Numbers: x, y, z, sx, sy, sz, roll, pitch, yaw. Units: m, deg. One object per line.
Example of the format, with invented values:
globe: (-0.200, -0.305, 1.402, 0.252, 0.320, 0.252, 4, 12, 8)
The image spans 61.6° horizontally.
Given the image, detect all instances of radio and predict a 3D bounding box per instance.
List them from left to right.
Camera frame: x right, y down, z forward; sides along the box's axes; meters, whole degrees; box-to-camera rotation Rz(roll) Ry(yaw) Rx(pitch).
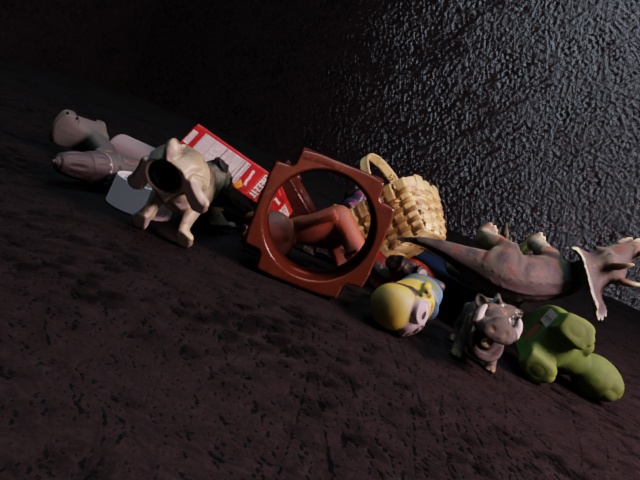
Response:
radio: (0.247, 0.089, 1.115, 0.131, 0.073, 0.230, 18, 13, -25)

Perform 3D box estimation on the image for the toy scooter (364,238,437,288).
toy scooter: (0.129, 0.049, 0.972, 0.184, 0.075, 0.135, 22, -24, 22)

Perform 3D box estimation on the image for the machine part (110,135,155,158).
machine part: (-0.351, -0.152, 1.098, 0.243, 0.079, 0.079, 25, 11, 15)

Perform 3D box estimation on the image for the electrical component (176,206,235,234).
electrical component: (-0.203, -0.041, 0.942, 0.078, 0.045, 0.102, 53, 21, 10)

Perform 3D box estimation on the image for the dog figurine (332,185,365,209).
dog figurine: (0.084, -0.065, 1.292, 0.108, 0.191, 0.219, 30, -4, 6)

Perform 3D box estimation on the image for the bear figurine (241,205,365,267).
bear figurine: (-0.032, 0.001, 0.938, 0.196, 0.120, 0.132, -9, 67, -20)

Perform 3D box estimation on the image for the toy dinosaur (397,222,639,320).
toy dinosaur: (0.347, 0.054, 0.935, 0.405, 0.131, 0.192, 1, 15, -2)

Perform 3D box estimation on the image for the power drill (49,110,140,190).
power drill: (-0.407, -0.158, 0.970, 0.208, 0.086, 0.232, 33, 12, 32)

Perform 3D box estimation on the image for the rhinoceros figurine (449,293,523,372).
rhinoceros figurine: (0.248, 0.132, 0.798, 0.073, 0.112, 0.190, 26, 3, 9)

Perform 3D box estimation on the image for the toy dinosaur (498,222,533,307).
toy dinosaur: (0.417, 0.064, 1.235, 0.105, 0.198, 0.471, 26, 13, 3)

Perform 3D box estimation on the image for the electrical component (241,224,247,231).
electrical component: (-0.107, -0.014, 1.048, 0.063, 0.021, 0.094, 28, 13, 30)

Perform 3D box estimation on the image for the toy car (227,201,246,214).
toy car: (-0.166, -0.122, 1.241, 0.162, 0.102, 0.109, 28, 15, 21)

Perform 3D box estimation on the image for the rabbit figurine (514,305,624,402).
rabbit figurine: (0.401, 0.196, 0.871, 0.170, 0.121, 0.159, 40, 3, -2)

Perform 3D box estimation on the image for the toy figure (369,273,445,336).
toy figure: (0.139, 0.097, 0.842, 0.089, 0.082, 0.180, 6, 12, 24)

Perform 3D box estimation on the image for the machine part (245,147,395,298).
machine part: (-0.001, -0.027, 0.838, 0.201, 0.201, 0.087, 21, 9, -2)

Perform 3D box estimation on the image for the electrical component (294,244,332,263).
electrical component: (-0.002, -0.003, 1.108, 0.134, 0.058, 0.115, 24, 9, 12)

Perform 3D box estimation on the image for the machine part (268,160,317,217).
machine part: (-0.059, -0.097, 1.227, 0.179, 0.056, 0.179, 60, 8, -14)

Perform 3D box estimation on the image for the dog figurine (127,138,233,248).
dog figurine: (-0.192, -0.106, 0.828, 0.121, 0.172, 0.190, 31, 38, -2)
